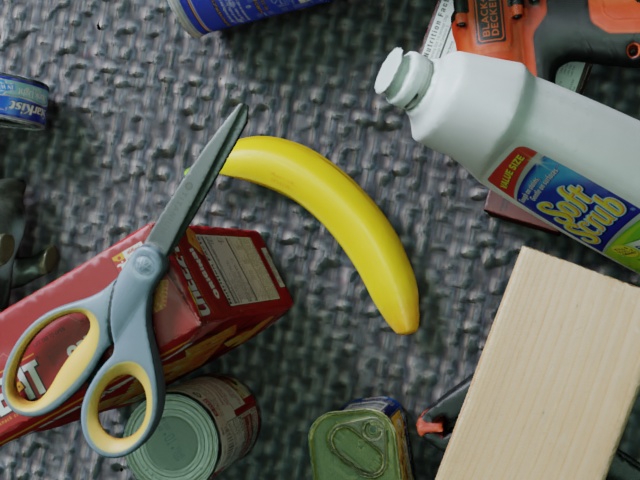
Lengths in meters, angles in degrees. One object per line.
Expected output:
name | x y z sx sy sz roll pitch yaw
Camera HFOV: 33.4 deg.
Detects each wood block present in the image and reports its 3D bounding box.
wood block | 0.132 0.116 0.647 0.091 0.090 0.206 20 94 15

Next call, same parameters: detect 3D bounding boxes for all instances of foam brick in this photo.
foam brick | 0.144 -0.047 0.703 0.053 0.051 0.078 18 93 14

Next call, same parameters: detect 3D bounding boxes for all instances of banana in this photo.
banana | 0.002 -0.016 0.743 0.198 0.037 0.070 36 103 10

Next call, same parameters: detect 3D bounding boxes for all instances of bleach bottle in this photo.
bleach bottle | 0.143 -0.043 0.619 0.250 0.103 0.068 23 70 -18

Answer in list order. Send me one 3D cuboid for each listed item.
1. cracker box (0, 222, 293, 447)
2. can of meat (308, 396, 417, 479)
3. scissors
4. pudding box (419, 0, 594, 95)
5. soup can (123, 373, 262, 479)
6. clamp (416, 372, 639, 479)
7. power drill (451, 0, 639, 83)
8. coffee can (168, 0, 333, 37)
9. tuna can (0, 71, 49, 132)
cracker box | -0.121 0.059 0.677 0.164 0.213 0.072 -30 84 10
can of meat | 0.033 0.157 0.709 0.057 0.084 0.102 -8 88 12
scissors | -0.081 0.032 0.551 0.202 0.016 0.096 -42 85 9
pudding box | 0.131 -0.142 0.713 0.113 0.039 0.090 20 93 14
soup can | -0.085 0.130 0.726 0.068 0.102 0.068 0 90 11
clamp | 0.170 0.109 0.703 0.210 0.036 0.164 4 90 13
power drill | 0.171 -0.164 0.656 0.188 0.057 0.184 -6 83 14
coffee can | -0.032 -0.203 0.717 0.140 0.102 0.103 -12 87 12
tuna can | -0.240 -0.102 0.771 0.086 0.086 0.034 8 89 12
